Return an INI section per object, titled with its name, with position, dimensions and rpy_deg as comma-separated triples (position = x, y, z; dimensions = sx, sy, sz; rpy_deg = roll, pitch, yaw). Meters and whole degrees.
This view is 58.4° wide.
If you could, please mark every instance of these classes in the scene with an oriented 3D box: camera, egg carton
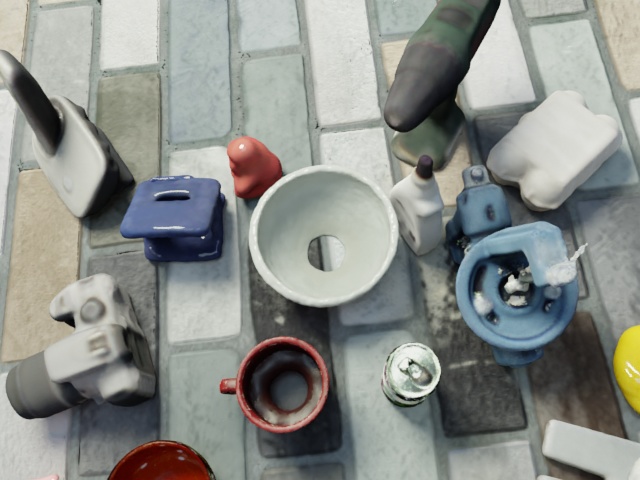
[camera]
position = -0.267, 0.123, 0.618
dimensions = 0.137, 0.101, 0.143
rpy_deg = -22, 70, -4
[egg carton]
position = 0.278, -0.108, 0.684
dimensions = 0.150, 0.069, 0.107
rpy_deg = -42, 72, -11

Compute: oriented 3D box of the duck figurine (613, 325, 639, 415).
[duck figurine]
position = 0.352, 0.132, 0.581
dimensions = 0.077, 0.086, 0.104
rpy_deg = -1, 70, 4

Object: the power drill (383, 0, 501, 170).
[power drill]
position = 0.129, -0.169, 0.642
dimensions = 0.075, 0.208, 0.230
rpy_deg = 24, 73, 12

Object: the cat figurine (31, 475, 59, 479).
[cat figurine]
position = -0.299, 0.275, 0.555
dimensions = 0.128, 0.118, 0.067
rpy_deg = -21, 69, -4

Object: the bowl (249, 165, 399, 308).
[bowl]
position = 0.006, 0.002, 0.659
dimensions = 0.167, 0.075, 0.167
rpy_deg = -1, 70, 4

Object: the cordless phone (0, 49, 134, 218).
[cordless phone]
position = -0.309, -0.121, 0.667
dimensions = 0.094, 0.185, 0.147
rpy_deg = -39, 72, -10

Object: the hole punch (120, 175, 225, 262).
[hole punch]
position = -0.171, -0.033, 0.675
dimensions = 0.108, 0.091, 0.101
rpy_deg = -2, 70, 3

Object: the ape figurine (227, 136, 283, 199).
[ape figurine]
position = -0.086, -0.094, 0.691
dimensions = 0.076, 0.092, 0.078
rpy_deg = 15, 71, 9

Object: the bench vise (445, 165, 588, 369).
[bench vise]
position = 0.176, 0.014, 0.565
dimensions = 0.121, 0.220, 0.207
rpy_deg = -30, 70, -7

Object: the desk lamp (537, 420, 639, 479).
[desk lamp]
position = 0.313, 0.227, 0.480
dimensions = 0.203, 0.214, 0.118
rpy_deg = 14, 71, 9

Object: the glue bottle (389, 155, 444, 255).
[glue bottle]
position = 0.107, -0.044, 0.616
dimensions = 0.037, 0.173, 0.078
rpy_deg = -28, 70, -6
